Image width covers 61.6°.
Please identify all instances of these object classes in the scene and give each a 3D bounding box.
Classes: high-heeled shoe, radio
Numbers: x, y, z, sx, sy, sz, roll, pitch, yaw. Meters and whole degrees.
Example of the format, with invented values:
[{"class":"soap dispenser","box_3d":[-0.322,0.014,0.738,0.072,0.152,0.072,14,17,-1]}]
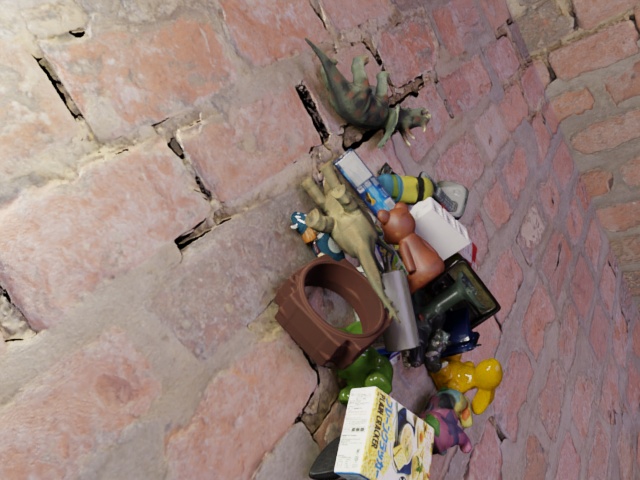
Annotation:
[{"class":"high-heeled shoe","box_3d":[0.075,0.470,1.079,0.249,0.086,0.145,-7,110,-33]},{"class":"radio","box_3d":[0.378,0.140,1.462,0.229,0.131,0.073,47,9,-26]}]

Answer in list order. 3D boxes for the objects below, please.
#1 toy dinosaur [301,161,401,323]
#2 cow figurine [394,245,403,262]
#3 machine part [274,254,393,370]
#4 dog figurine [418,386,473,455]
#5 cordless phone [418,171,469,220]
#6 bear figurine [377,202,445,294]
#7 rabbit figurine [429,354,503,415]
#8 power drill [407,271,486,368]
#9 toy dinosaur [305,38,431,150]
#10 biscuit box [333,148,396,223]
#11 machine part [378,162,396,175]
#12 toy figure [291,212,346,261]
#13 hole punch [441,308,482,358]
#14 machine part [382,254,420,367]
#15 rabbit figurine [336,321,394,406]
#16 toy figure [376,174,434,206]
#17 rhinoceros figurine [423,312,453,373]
[{"class":"toy dinosaur","box_3d":[0.068,-0.023,1.106,0.198,0.105,0.472,42,21,-30]},{"class":"cow figurine","box_3d":[0.246,0.035,1.409,0.098,0.068,0.167,39,50,-33]},{"class":"machine part","box_3d":[0.029,0.134,1.054,0.201,0.087,0.201,45,41,13]},{"class":"dog figurine","box_3d":[0.256,0.423,1.252,0.219,0.108,0.191,28,57,-36]},{"class":"cordless phone","box_3d":[0.352,-0.150,1.589,0.184,0.089,0.146,45,47,-22]},{"class":"bear figurine","box_3d":[0.193,0.020,1.247,0.120,0.132,0.196,-27,74,-47]},{"class":"rabbit figurine","box_3d":[0.386,0.357,1.369,0.122,0.173,0.162,-10,80,-53]},{"class":"power drill","box_3d":[0.283,0.178,1.273,0.086,0.207,0.232,41,23,-23]},{"class":"toy dinosaur","box_3d":[0.105,-0.350,1.366,0.404,0.131,0.192,10,68,-40]},{"class":"biscuit box","box_3d":[0.116,-0.125,1.291,0.202,0.059,0.063,50,6,-13]},{"class":"machine part","box_3d":[0.218,-0.153,1.456,0.138,0.039,0.084,33,26,-29]},{"class":"toy figure","box_3d":[-0.003,-0.004,1.157,0.154,0.058,0.064,52,10,-20]},{"class":"hole punch","box_3d":[0.347,0.244,1.404,0.116,0.142,0.092,-36,106,-62]},{"class":"machine part","box_3d":[0.162,0.150,1.152,0.079,0.079,0.243,-5,81,-49]},{"class":"rabbit figurine","box_3d":[0.071,0.235,1.110,0.170,0.121,0.159,43,43,-10]},{"class":"toy figure","box_3d":[0.203,-0.127,1.373,0.180,0.089,0.082,5,101,-23]},{"class":"rhinoceros figurine","box_3d":[0.278,0.244,1.337,0.073,0.112,0.190,48,38,-28]}]
